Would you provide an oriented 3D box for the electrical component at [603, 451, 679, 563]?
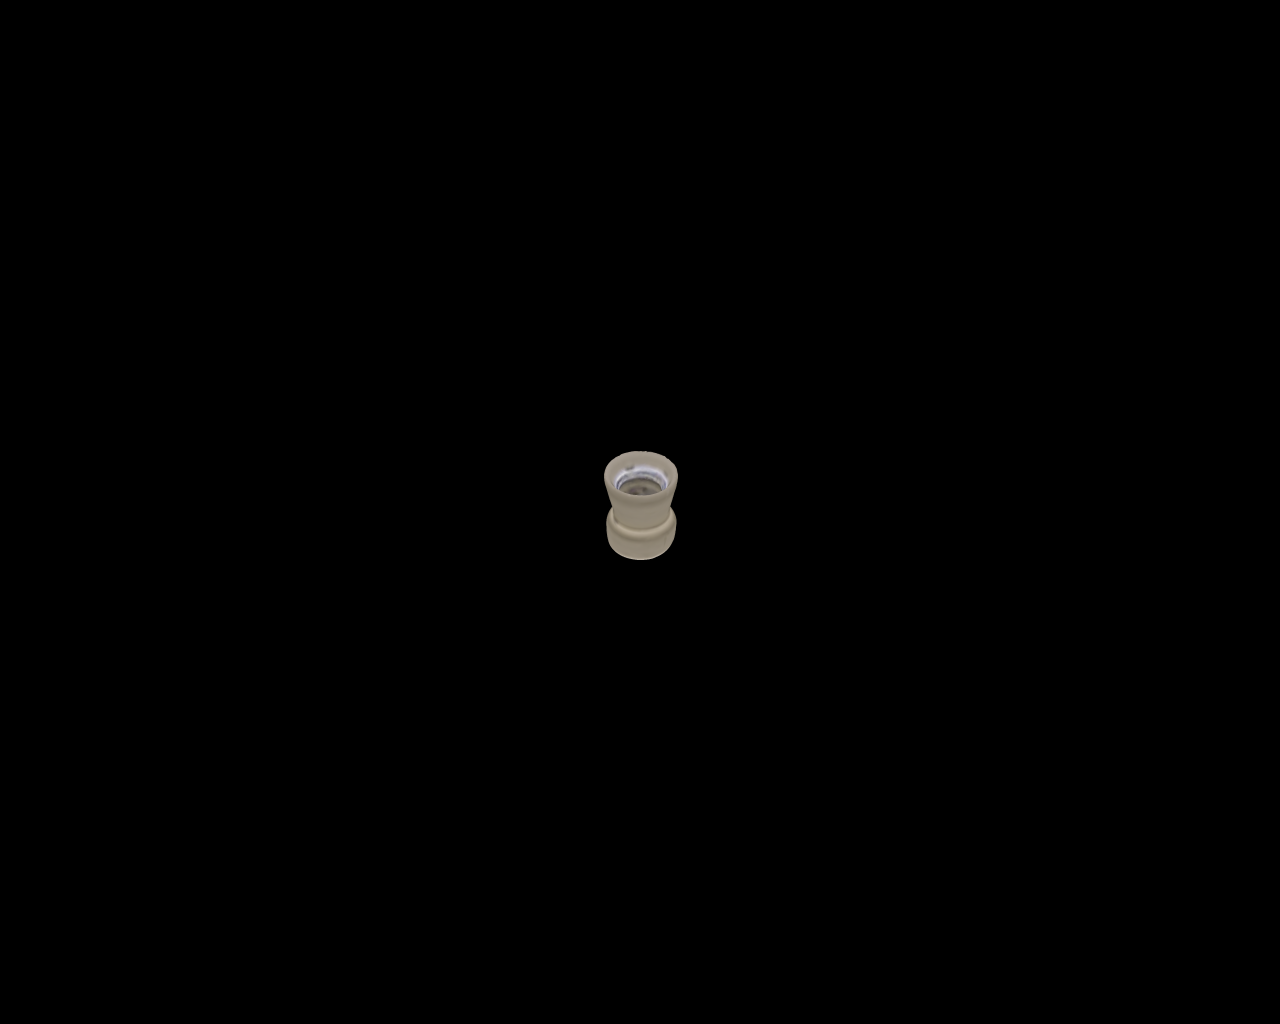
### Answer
[{"bbox_3d":[0.001,-0.003,0.650,0.045,0.055,0.045,0,41,0],"label":"electrical component"}]
